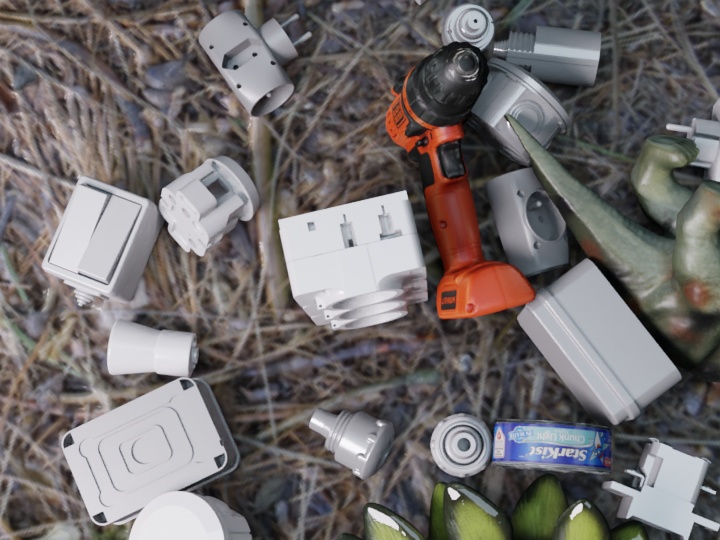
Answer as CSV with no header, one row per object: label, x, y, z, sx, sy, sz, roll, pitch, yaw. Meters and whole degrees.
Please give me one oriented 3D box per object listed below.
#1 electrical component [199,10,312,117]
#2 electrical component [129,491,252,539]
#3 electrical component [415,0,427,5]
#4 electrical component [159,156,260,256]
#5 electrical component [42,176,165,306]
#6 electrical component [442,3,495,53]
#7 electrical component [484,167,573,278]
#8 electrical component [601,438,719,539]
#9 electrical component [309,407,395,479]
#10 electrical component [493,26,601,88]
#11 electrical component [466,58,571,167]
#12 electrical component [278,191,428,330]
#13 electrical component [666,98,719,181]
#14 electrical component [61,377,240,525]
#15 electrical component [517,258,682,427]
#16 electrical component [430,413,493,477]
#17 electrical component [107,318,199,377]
electrical component,-0.077,-0.177,0.870,0.079,0.043,0.077,-35,80,-2
electrical component,-0.121,0.200,0.772,0.080,0.051,0.080,-6,75,23
electrical component,0.037,-0.267,0.874,0.056,0.050,0.089,-37,80,-3
electrical component,-0.116,-0.052,0.839,0.057,0.078,0.058,-40,83,-26
electrical component,-0.203,-0.018,0.843,0.062,0.061,0.096,21,83,7
electrical component,0.087,-0.190,0.847,0.040,0.078,0.040,0,94,0
electrical component,0.140,-0.038,0.826,0.079,0.044,0.077,-12,83,-36
electrical component,0.225,0.162,0.794,0.081,0.042,0.063,21,79,6
electrical component,-0.008,0.126,0.815,0.062,0.048,0.048,26,83,15
electrical component,0.147,-0.171,0.853,0.081,0.043,0.043,8,81,5
electrical component,0.118,-0.121,0.829,0.080,0.080,0.051,40,90,9
electrical component,0.000,0.000,0.780,0.089,0.150,0.061,-13,79,2
electrical component,0.273,-0.096,0.830,0.076,0.047,0.083,10,81,6
electrical component,-0.157,0.137,0.816,0.113,0.057,0.078,-26,80,-1
electrical component,0.174,0.056,0.796,0.057,0.078,0.113,-36,80,-5
electrical component,0.076,0.130,0.798,0.048,0.062,0.048,-1,80,4
electrical component,-0.159,0.063,0.837,0.065,0.044,0.044,7,81,0
